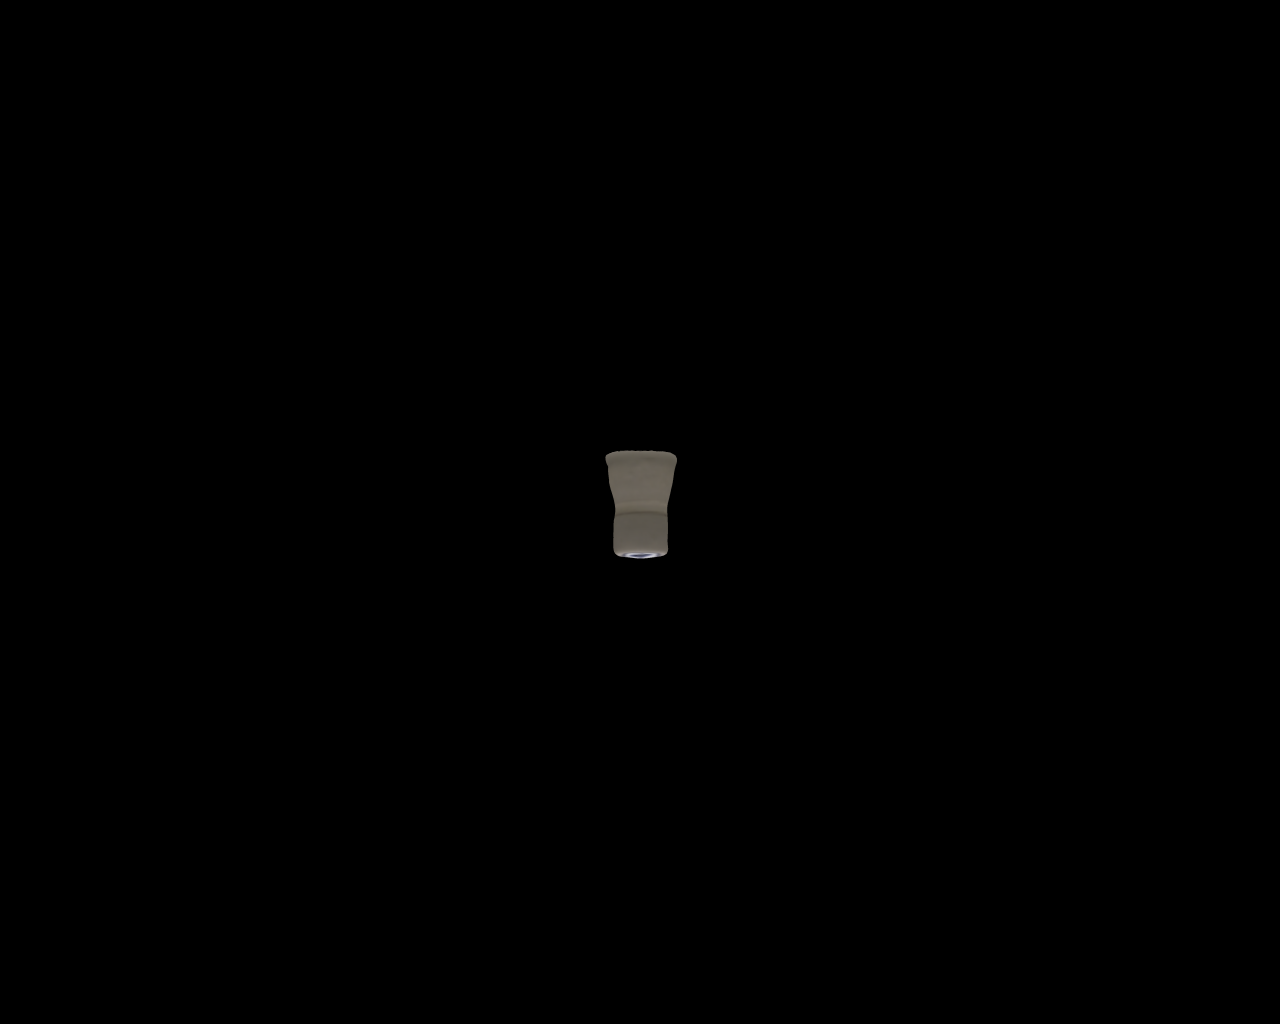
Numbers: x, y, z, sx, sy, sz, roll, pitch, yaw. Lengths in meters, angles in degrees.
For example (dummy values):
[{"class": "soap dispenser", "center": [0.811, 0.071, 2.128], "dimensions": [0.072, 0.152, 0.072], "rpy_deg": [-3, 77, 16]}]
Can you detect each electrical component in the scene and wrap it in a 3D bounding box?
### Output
[{"class": "electrical component", "center": [0.001, -0.003, 0.650], "dimensions": [0.044, 0.065, 0.044], "rpy_deg": [0, -9, 0]}]
